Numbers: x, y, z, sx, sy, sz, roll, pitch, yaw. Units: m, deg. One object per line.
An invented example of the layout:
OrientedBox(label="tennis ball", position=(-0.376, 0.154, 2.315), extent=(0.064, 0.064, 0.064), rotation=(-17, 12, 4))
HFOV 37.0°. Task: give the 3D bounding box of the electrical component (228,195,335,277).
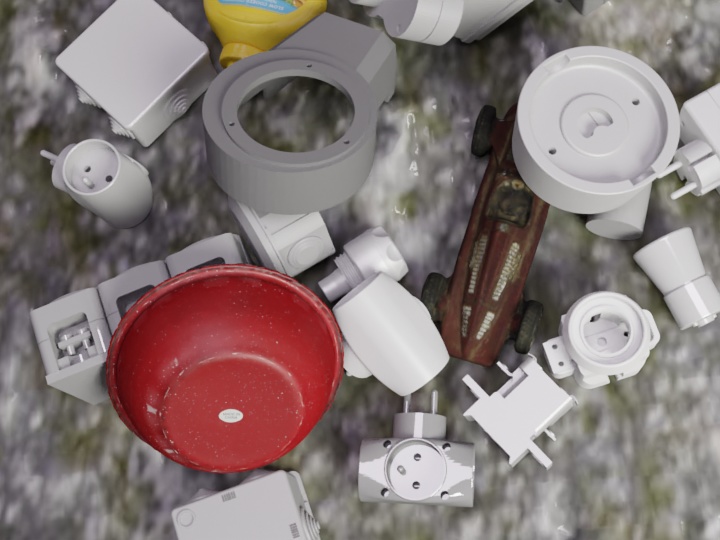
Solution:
OrientedBox(label="electrical component", position=(-0.058, -0.032, 0.778), extent=(0.051, 0.080, 0.080), rotation=(-30, 73, -8))

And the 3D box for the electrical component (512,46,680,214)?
OrientedBox(label="electrical component", position=(0.156, -0.090, 0.734), extent=(0.108, 0.060, 0.108), rotation=(1, 72, -2))

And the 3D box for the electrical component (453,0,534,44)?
OrientedBox(label="electrical component", position=(0.092, -0.242, 0.800), extent=(0.056, 0.109, 0.108), rotation=(10, 73, -25))

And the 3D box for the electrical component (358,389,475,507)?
OrientedBox(label="electrical component", position=(0.040, 0.121, 0.739), extent=(0.077, 0.044, 0.079), rotation=(1, 74, 7))

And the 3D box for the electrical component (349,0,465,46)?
OrientedBox(label="electrical component", position=(0.014, -0.212, 0.792), extent=(0.074, 0.052, 0.138), rotation=(4, 28, -27))

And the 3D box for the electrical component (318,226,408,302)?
OrientedBox(label="electrical component", position=(0.000, 0.000, 0.780), extent=(0.062, 0.043, 0.043), rotation=(-33, 73, -1))

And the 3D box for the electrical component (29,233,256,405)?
OrientedBox(label="electrical component", position=(-0.144, 0.033, 0.763), extent=(0.150, 0.089, 0.061), rotation=(-22, 72, 1))

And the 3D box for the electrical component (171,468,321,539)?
OrientedBox(label="electrical component", position=(-0.074, 0.190, 0.731), extent=(0.100, 0.048, 0.099), rotation=(-20, 72, 1))

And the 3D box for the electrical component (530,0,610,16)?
OrientedBox(label="electrical component", position=(0.156, -0.225, 0.804), extent=(0.076, 0.083, 0.047), rotation=(-33, 73, -3))

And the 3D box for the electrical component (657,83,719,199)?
OrientedBox(label="electrical component", position=(0.250, -0.077, 0.769), extent=(0.076, 0.047, 0.083), rotation=(-29, 73, -1))

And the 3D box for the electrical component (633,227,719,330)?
OrientedBox(label="electrical component", position=(0.226, 0.008, 0.751), extent=(0.044, 0.044, 0.065), rotation=(-26, 77, -1))

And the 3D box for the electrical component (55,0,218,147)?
OrientedBox(label="electrical component", position=(-0.172, -0.157, 0.843), extent=(0.100, 0.048, 0.099), rotation=(42, 83, 16))

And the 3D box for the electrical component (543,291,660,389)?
OrientedBox(label="electrical component", position=(0.167, 0.047, 0.738), extent=(0.078, 0.057, 0.058), rotation=(-18, 73, 2))

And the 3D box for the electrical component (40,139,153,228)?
OrientedBox(label="electrical component", position=(-0.203, -0.071, 0.807), extent=(0.079, 0.077, 0.044), rotation=(24, 78, 13))

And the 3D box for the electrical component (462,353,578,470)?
OrientedBox(label="electrical component", position=(0.111, 0.096, 0.737), extent=(0.064, 0.042, 0.081), rotation=(-43, 74, -1))

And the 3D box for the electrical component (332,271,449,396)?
OrientedBox(label="electrical component", position=(0.010, 0.051, 0.754), extent=(0.077, 0.079, 0.044), rotation=(52, 41, -5))
